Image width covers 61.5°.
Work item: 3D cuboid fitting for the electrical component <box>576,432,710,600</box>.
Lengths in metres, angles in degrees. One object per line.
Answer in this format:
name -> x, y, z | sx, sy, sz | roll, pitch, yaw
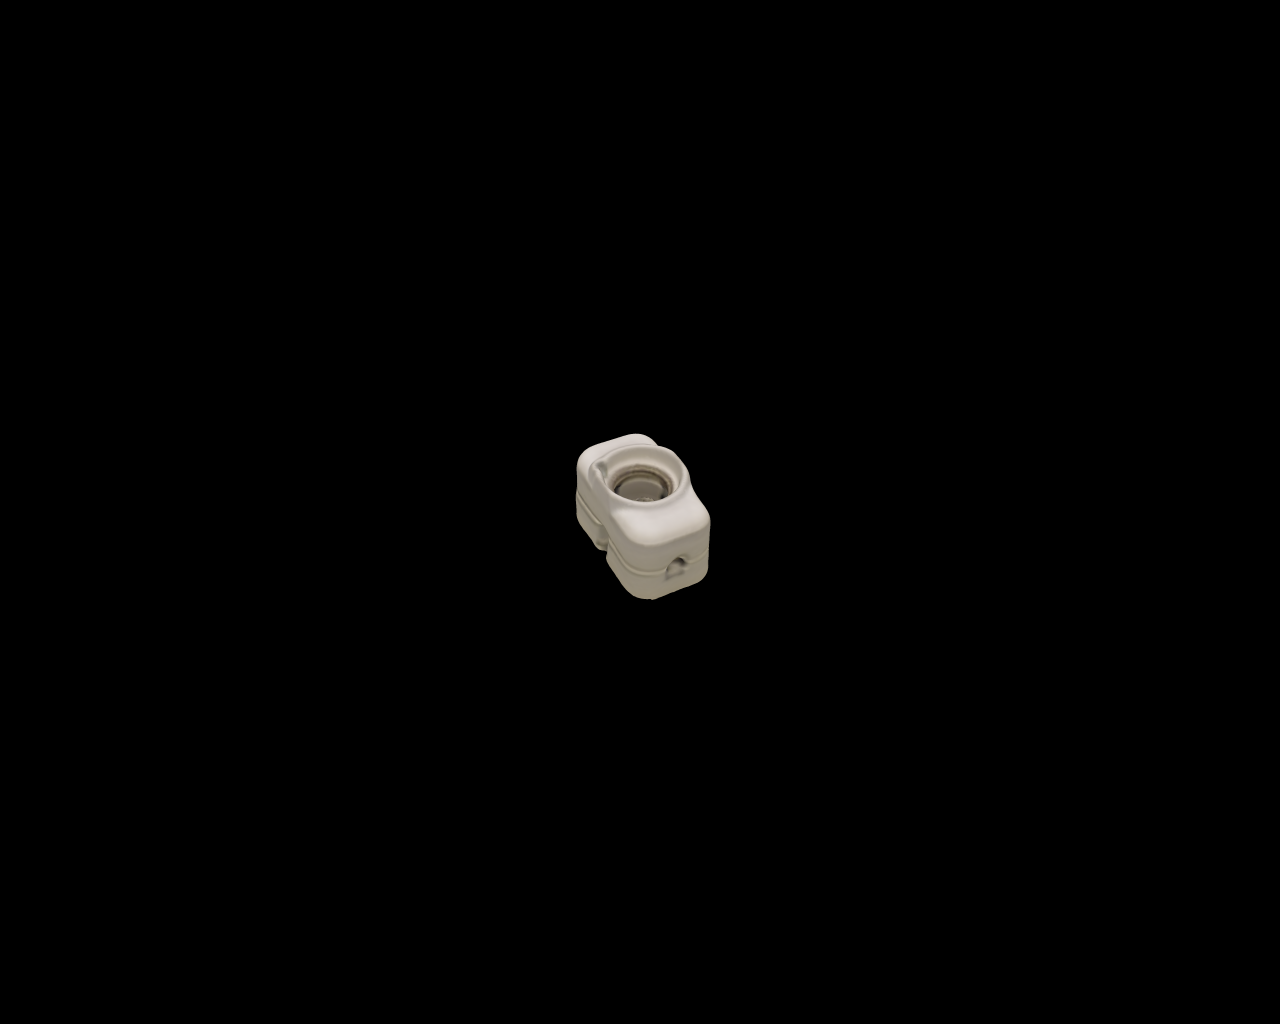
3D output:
electrical component -> 0.001, -0.003, 0.650 | 0.054, 0.059, 0.095 | -19, 46, -19
